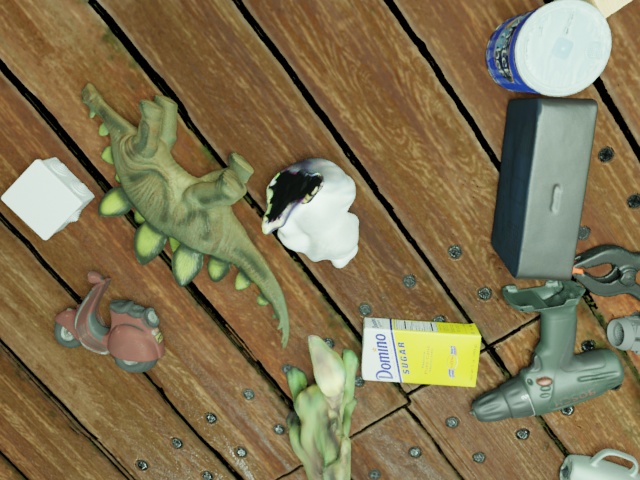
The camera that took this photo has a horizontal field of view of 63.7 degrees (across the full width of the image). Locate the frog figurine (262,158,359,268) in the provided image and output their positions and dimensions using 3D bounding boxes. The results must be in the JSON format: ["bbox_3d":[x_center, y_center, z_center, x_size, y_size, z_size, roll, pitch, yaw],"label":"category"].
[{"bbox_3d":[0.002,-0.037,0.740,0.157,0.125,0.137,32,100,-43],"label":"frog figurine"}]

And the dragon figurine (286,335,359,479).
[{"bbox_3d":[0.005,0.316,0.754,0.122,0.245,0.406,-1,104,-1],"label":"dragon figurine"}]
